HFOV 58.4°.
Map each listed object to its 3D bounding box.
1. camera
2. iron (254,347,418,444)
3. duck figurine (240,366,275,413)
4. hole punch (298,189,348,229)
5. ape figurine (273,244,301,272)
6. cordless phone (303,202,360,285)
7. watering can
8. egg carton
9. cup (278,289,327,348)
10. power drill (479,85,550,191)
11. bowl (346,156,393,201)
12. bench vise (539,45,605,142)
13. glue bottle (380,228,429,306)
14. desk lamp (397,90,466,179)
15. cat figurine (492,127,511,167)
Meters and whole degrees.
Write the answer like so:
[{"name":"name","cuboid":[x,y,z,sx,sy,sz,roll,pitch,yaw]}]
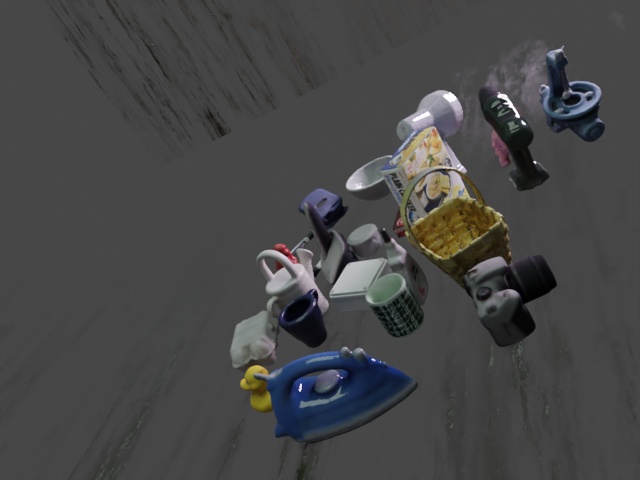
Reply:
[{"name":"camera","cuboid":[0.317,0.080,0.949,0.136,0.101,0.143,-27,25,13]},{"name":"iron","cuboid":[0.019,0.239,0.968,0.258,0.142,0.118,-25,26,18]},{"name":"duck figurine","cuboid":[-0.106,0.280,1.112,0.104,0.086,0.077,-22,27,23]},{"name":"hole punch","cuboid":[0.010,-0.093,1.655,0.109,0.091,0.100,-47,28,-27]},{"name":"ape figurine","cuboid":[-0.091,0.050,1.512,0.076,0.092,0.078,-25,26,18]},{"name":"cordless phone","cuboid":[0.012,0.005,1.356,0.094,0.185,0.147,-34,24,-2]},{"name":"watering can","cuboid":[-0.069,0.093,1.281,0.100,0.194,0.173,-21,27,25]},{"name":"egg carton","cuboid":[-0.140,0.225,1.275,0.107,0.069,0.150,-27,25,14]},{"name":"cup","cuboid":[-0.021,0.169,1.203,0.091,0.095,0.118,-10,33,41]},{"name":"power drill","cuboid":[0.419,-0.221,1.251,0.075,0.209,0.229,-27,25,13]},{"name":"bowl","cuboid":[0.161,-0.162,1.618,0.167,0.075,0.167,-27,25,14]},{"name":"bench vise","cuboid":[0.537,-0.333,1.300,0.121,0.220,0.206,-37,25,-9]},{"name":"glue bottle","cuboid":[0.159,0.046,1.116,0.037,0.173,0.078,-20,28,28]},{"name":"desk lamp","cuboid":[0.286,-0.244,1.448,0.117,0.214,0.203,0,41,51]},{"name":"cat figurine","cuboid":[0.443,-0.247,1.381,0.067,0.118,0.128,-26,26,16]}]
